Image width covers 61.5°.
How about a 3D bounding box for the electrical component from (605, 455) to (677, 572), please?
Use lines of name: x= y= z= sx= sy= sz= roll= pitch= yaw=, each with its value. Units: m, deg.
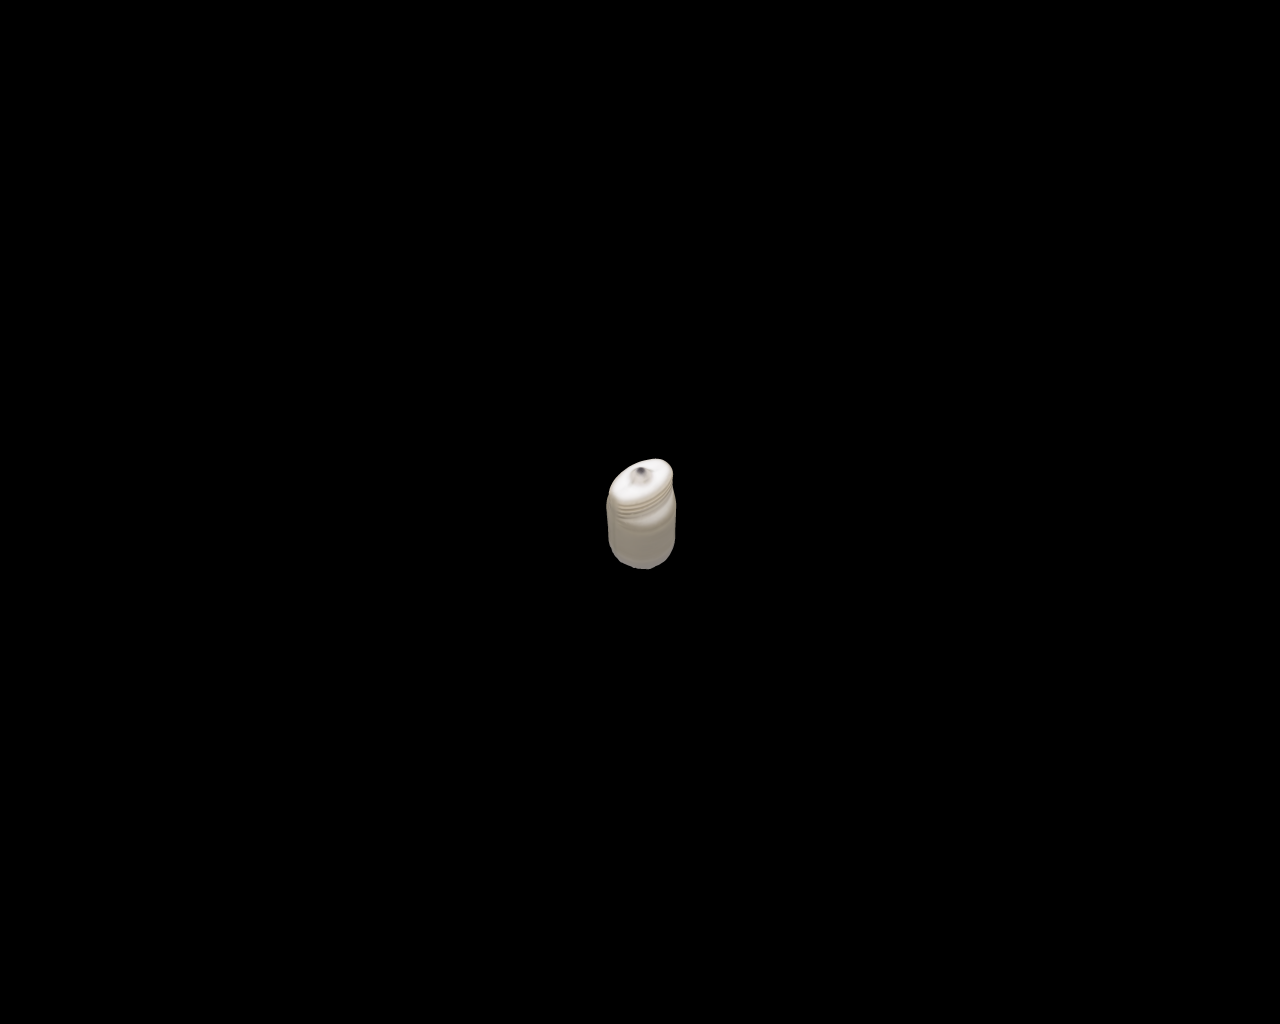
electrical component: x=0.001 y=-0.003 z=0.650 sx=0.043 sy=0.043 sz=0.080 roll=0 pitch=-34 yaw=0
